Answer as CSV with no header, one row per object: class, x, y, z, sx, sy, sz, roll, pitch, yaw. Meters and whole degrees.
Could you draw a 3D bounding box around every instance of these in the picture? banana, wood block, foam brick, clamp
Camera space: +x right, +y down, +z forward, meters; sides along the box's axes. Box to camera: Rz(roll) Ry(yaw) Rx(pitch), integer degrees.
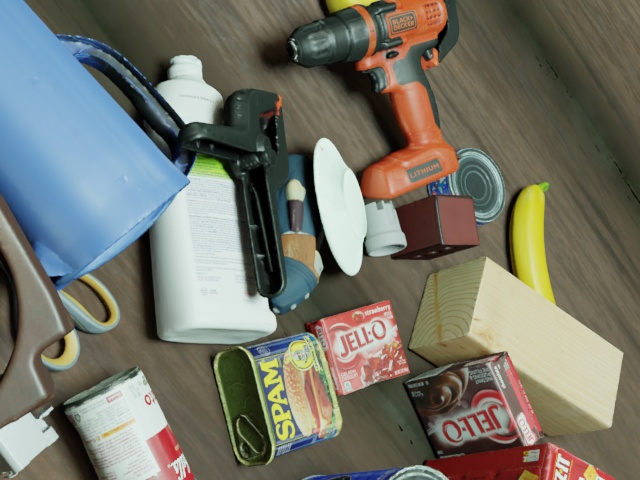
banana,0.239,0.019,1.177,0.069,0.037,0.198,13,69,-32
wood block,0.202,0.114,1.088,0.205,0.090,0.090,33,59,-24
foam brick,0.111,-0.012,1.065,0.052,0.078,0.051,0,78,-36
clamp,0.116,-0.272,1.171,0.120,0.039,0.171,25,63,-27
clamp,-0.055,-0.059,0.908,0.210,0.036,0.164,-73,144,-61

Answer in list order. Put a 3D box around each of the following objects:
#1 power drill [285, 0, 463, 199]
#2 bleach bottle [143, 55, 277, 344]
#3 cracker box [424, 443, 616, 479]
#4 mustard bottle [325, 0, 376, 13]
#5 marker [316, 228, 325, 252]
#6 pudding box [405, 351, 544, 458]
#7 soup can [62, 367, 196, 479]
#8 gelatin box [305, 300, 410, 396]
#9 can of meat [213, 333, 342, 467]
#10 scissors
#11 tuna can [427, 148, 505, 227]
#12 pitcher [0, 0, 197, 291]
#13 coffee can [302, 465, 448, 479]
power drill,0.060,-0.139,1.044,0.184,0.057,0.187,-21,108,-29
bleach bottle,-0.101,-0.039,0.926,0.102,0.068,0.251,8,68,-42
cracker box,0.222,0.270,1.007,0.213,0.164,0.072,31,58,-26
mustard bottle,0.048,-0.270,1.108,0.096,0.058,0.191,7,72,-34
marker,-0.007,0.001,1.010,0.020,0.020,0.121,33,59,-25
pudding box,0.146,0.161,1.015,0.039,0.114,0.090,-24,91,-41
soup can,-0.148,0.158,0.827,0.068,0.069,0.102,-28,93,-39
gelatin box,0.036,0.102,1.005,0.089,0.030,0.073,-12,83,-39
can of meat,-0.035,0.136,0.926,0.083,0.058,0.102,-10,83,-41
scissors,-0.246,0.029,0.823,0.201,0.016,0.096,34,54,-25
tuna can,0.157,-0.055,1.140,0.086,0.034,0.086,12,69,-34
pitcher,-0.215,-0.096,0.812,0.243,0.145,0.149,51,10,-5
coffee can,0.040,0.245,0.894,0.102,0.141,0.103,11,70,-34
